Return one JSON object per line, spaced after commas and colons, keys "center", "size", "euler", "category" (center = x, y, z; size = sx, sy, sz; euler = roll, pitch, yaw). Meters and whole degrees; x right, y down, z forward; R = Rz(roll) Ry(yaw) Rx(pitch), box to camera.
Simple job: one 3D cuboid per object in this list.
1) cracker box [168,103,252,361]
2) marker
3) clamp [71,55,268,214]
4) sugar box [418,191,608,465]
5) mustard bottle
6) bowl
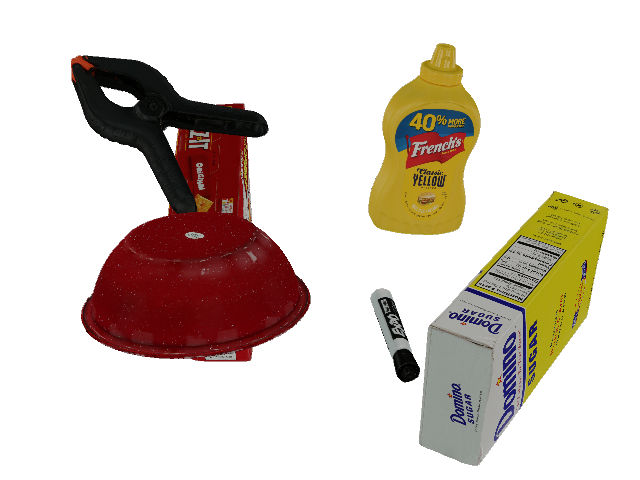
{"center": [-0.106, -0.005, 1.075], "size": [0.072, 0.164, 0.214], "euler": [-1, -42, -1], "category": "cracker box"}
{"center": [0.060, 0.077, 0.873], "size": [0.020, 0.020, 0.121], "euler": [0, 27, -9], "category": "marker"}
{"center": [-0.131, -0.106, 0.901], "size": [0.120, 0.171, 0.039], "euler": [-42, -10, -35], "category": "clamp"}
{"center": [0.122, 0.050, 0.658], "size": [0.048, 0.093, 0.176], "euler": [18, 38, 25], "category": "sugar box"}
{"center": [0.108, -0.101, 1.058], "size": [0.096, 0.192, 0.058], "euler": [3, 27, -10], "category": "mustard bottle"}
{"center": [-0.088, 0.021, 0.745], "size": [0.162, 0.055, 0.162], "euler": [-2, 22, 0], "category": "bowl"}
